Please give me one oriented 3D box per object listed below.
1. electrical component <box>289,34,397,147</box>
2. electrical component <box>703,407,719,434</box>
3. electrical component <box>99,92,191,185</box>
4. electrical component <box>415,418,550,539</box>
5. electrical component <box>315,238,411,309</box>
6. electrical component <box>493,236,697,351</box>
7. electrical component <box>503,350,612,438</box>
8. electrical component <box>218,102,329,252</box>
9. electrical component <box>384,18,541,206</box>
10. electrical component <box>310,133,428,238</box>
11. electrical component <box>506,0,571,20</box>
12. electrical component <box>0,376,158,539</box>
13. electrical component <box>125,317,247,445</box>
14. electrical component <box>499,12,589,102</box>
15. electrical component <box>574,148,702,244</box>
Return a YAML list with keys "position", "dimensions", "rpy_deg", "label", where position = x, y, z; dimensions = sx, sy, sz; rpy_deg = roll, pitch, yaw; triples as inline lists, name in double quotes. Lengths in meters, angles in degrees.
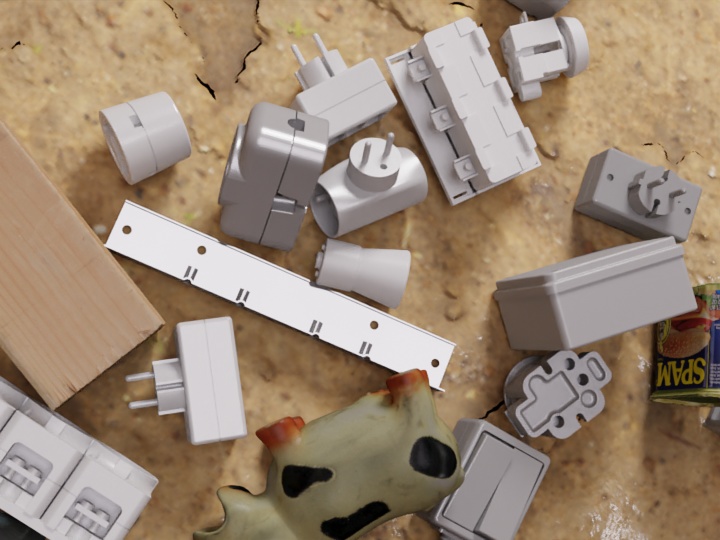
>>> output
- position: [-0.023, -0.136, 0.790]
  dimensions: [0.066, 0.047, 0.076]
  rpy_deg: [-29, 91, -14]
  label: "electrical component"
- position: [0.339, 0.110, 0.794]
  dimensions: [0.089, 0.150, 0.061]
  rpy_deg: [28, 80, -9]
  label: "electrical component"
- position: [-0.150, -0.094, 0.754]
  dimensions: [0.047, 0.055, 0.055]
  rpy_deg: [-25, 90, -18]
  label: "electrical component"
- position: [0.086, 0.162, 0.776]
  dimensions: [0.062, 0.061, 0.096]
  rpy_deg: [30, 78, -8]
  label: "electrical component"
- position: [0.000, 0.000, 0.785]
  dimensions: [0.065, 0.044, 0.044]
  rpy_deg: [14, 81, -7]
  label: "electrical component"
- position: [0.169, 0.019, 0.787]
  dimensions: [0.109, 0.109, 0.056]
  rpy_deg: [-16, 90, -14]
  label: "electrical component"
- position: [0.140, 0.092, 0.798]
  dimensions: [0.078, 0.057, 0.058]
  rpy_deg: [-35, 92, -14]
  label: "electrical component"
- position: [-0.063, -0.065, 0.749]
  dimensions: [0.059, 0.095, 0.053]
  rpy_deg: [15, 39, -11]
  label: "electrical component"
- position: [0.081, -0.120, 0.804]
  dimensions: [0.079, 0.063, 0.121]
  rpy_deg: [-25, 90, -14]
  label: "electrical component"
- position: [0.008, -0.067, 0.769]
  dimensions: [0.077, 0.079, 0.043]
  rpy_deg: [-23, 61, -24]
  label: "electrical component"
- position: [0.149, -0.253, 0.835]
  dimensions: [0.062, 0.061, 0.096]
  rpy_deg: [30, 78, -8]
  label: "electrical component"
- position: [-0.212, 0.122, 0.698]
  dimensions: [0.150, 0.089, 0.061]
  rpy_deg: [35, 78, -7]
  label: "electrical component"
- position: [-0.123, 0.079, 0.744]
  dimensions: [0.076, 0.047, 0.083]
  rpy_deg: [-7, 86, -14]
  label: "electrical component"
- position: [0.144, -0.169, 0.834]
  dimensions: [0.055, 0.048, 0.066]
  rpy_deg: [-15, 87, -6]
  label: "electrical component"
- position: [0.221, -0.058, 0.823]
  dimensions: [0.083, 0.076, 0.047]
  rpy_deg: [22, 80, -10]
  label: "electrical component"
